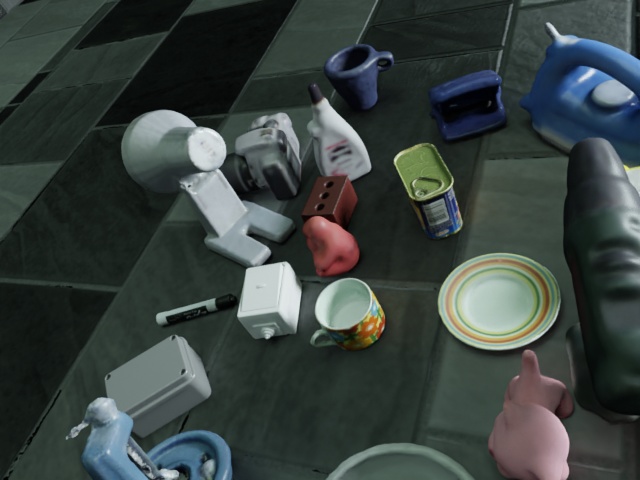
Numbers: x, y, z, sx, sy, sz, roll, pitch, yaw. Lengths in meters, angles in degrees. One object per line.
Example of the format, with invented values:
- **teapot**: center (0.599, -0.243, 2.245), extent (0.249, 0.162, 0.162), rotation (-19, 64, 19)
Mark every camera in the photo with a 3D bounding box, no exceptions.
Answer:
- **camera**: center (-0.108, -0.134, 0.930), extent (0.136, 0.101, 0.143), rotation (-15, 45, 14)

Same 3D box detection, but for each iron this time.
- **iron**: center (0.366, -0.175, 0.703), extent (0.119, 0.142, 0.257), rotation (-35, 44, -7)

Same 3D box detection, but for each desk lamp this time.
- **desk lamp**: center (-0.166, -0.085, 0.830), extent (0.202, 0.214, 0.118), rotation (21, 62, 39)

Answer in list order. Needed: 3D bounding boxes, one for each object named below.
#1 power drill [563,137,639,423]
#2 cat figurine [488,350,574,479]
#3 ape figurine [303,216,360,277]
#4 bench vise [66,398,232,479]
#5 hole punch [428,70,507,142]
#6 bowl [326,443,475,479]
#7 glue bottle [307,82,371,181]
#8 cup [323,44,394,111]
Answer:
- **power drill**: center (0.251, 0.056, 0.498), extent (0.075, 0.209, 0.229), rotation (-9, 47, 20)
- **cat figurine**: center (0.184, 0.159, 0.501), extent (0.067, 0.118, 0.128), rotation (-2, 50, 25)
- **ape figurine**: center (0.007, 0.003, 0.752), extent (0.076, 0.092, 0.078), rotation (0, 50, 26)
- **bench vise**: center (-0.133, 0.243, 0.507), extent (0.121, 0.220, 0.207), rotation (-30, 44, -2)
- **hole punch**: center (0.213, -0.215, 0.853), extent (0.108, 0.091, 0.101), rotation (-16, 45, 13)
- **bowl**: center (0.072, 0.267, 0.489), extent (0.167, 0.075, 0.167), rotation (-14, 45, 15)
- **glue bottle**: center (0.016, -0.156, 0.835), extent (0.078, 0.174, 0.037), rotation (-27, 44, 2)
- **cup**: center (0.075, -0.271, 0.970), extent (0.117, 0.095, 0.091), rotation (-6, 48, 22)
